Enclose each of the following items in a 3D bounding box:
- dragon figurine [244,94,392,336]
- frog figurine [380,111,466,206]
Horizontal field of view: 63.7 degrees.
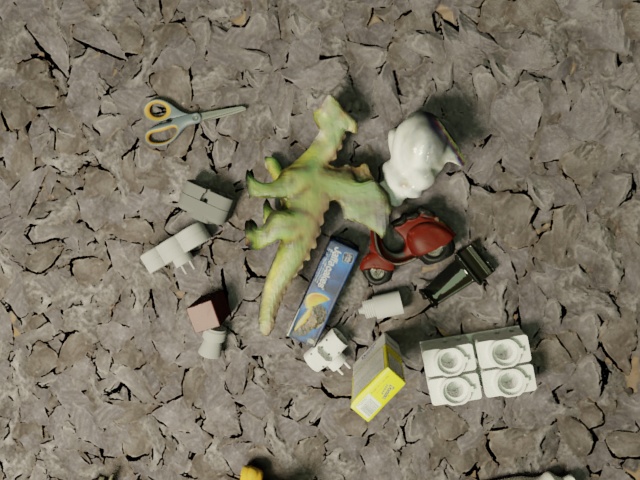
[{"bbox_3d":[0.003,-0.045,0.892,0.242,0.122,0.411,-3,87,10],"label":"dragon figurine"},{"bbox_3d":[0.155,-0.142,0.897,0.158,0.121,0.140,-33,60,17],"label":"frog figurine"}]
